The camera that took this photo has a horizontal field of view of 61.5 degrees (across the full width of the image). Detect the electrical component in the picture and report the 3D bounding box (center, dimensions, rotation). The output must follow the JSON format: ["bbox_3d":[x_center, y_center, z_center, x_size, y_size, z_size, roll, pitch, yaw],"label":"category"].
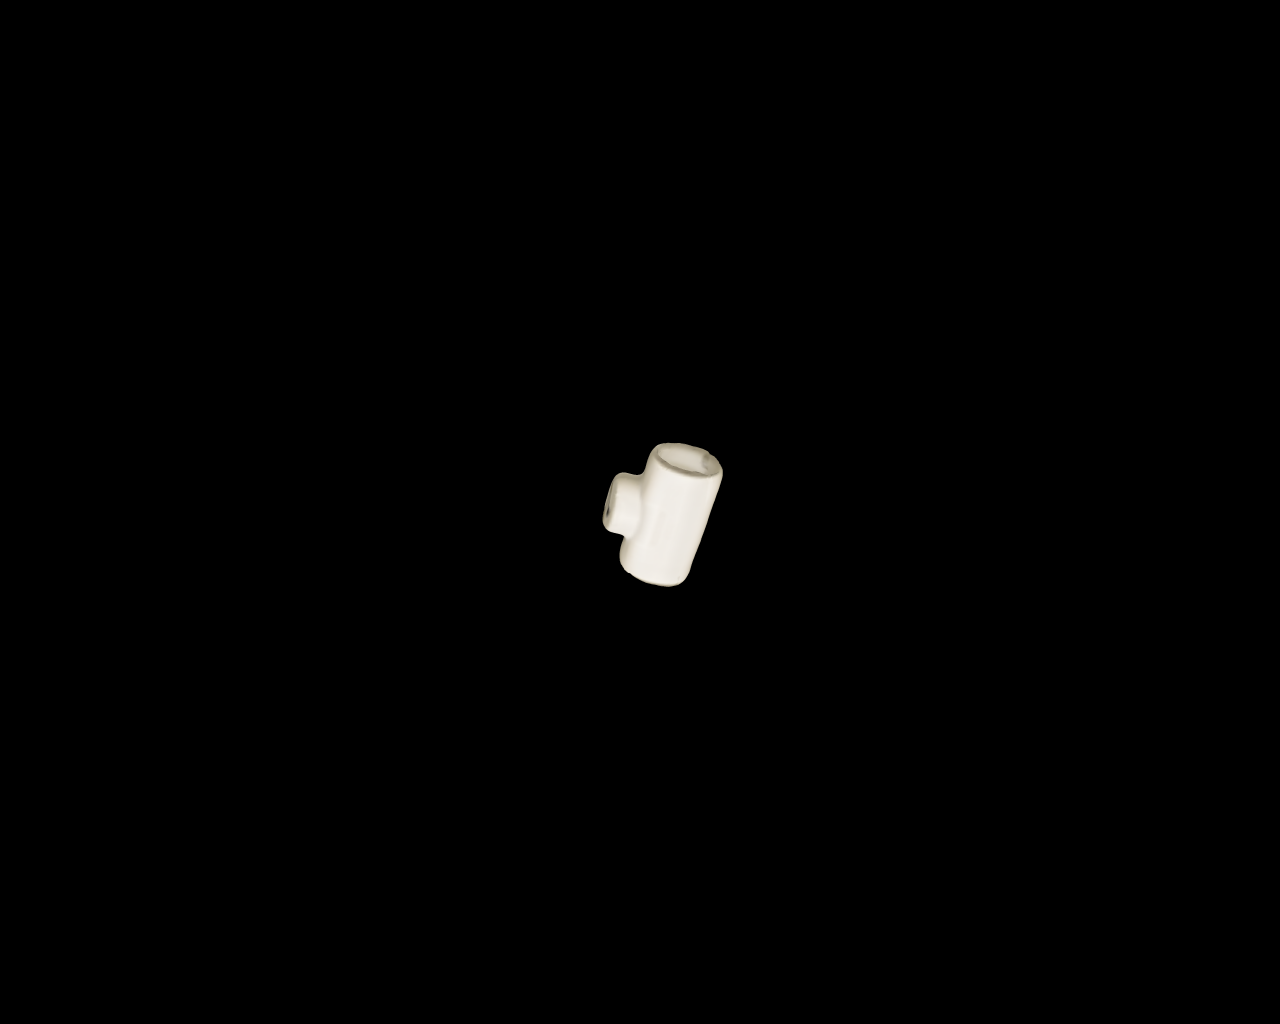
[{"bbox_3d":[0.001,-0.003,0.650,0.079,0.077,0.043,13,28,-7],"label":"electrical component"}]
